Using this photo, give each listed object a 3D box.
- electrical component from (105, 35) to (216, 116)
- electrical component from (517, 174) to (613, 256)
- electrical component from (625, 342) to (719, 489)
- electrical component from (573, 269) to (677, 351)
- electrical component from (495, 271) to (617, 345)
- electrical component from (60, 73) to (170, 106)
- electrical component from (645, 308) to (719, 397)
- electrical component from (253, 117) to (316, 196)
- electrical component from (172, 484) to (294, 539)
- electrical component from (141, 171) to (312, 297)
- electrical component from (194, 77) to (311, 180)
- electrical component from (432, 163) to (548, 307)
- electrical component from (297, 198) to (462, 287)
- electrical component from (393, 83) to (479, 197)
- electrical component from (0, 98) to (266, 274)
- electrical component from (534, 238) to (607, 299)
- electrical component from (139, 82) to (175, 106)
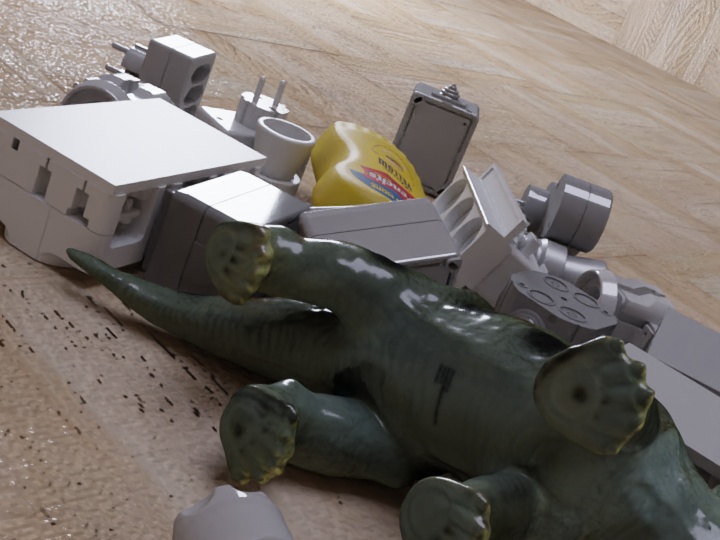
[{"bbox_3d":[-0.164,-0.153,0.843,0.077,0.065,0.047,25,21,6],"label":"electrical component"},{"bbox_3d":[0.147,-0.046,0.866,0.074,0.052,0.138,20,-5,-1],"label":"electrical component"},{"bbox_3d":[0.178,0.110,0.564,0.150,0.061,0.089,33,23,24],"label":"electrical component"},{"bbox_3d":[0.180,0.033,0.758,0.057,0.058,0.078,20,21,-15],"label":"electrical component"},{"bbox_3d":[0.120,0.039,0.691,0.080,0.051,0.080,20,21,-8],"label":"electrical component"},{"bbox_3d":[-0.168,-0.101,0.729,0.078,0.058,0.057,25,19,10],"label":"electrical component"},{"bbox_3d":[0.254,0.105,0.654,0.186,0.060,0.105,28,22,14],"label":"electrical component"},{"bbox_3d":[-0.062,-0.077,0.778,0.045,0.055,0.045,20,21,-8],"label":"electrical component"},{"bbox_3d":[-0.040,0.109,0.377,0.043,0.043,0.062,8,27,-33],"label":"electrical component"},{"bbox_3d":[-0.074,-0.017,0.616,0.061,0.061,0.096,28,22,13],"label":"electrical component"},{"bbox_3d":[-0.078,-0.110,0.813,0.083,0.075,0.047,3,29,-41],"label":"electrical component"},{"bbox_3d":[0.090,-0.021,0.785,0.063,0.079,0.121,40,16,-18],"label":"electrical component"},{"bbox_3d":[0.000,0.000,0.612,0.096,0.061,0.061,-8,46,-18],"label":"electrical component"},{"bbox_3d":[0.066,-0.123,0.960,0.062,0.096,0.061,22,21,-1],"label":"electrical component"},{"bbox_3d":[-0.138,-0.051,0.632,0.089,0.061,0.150,30,22,18],"label":"electrical component"},{"bbox_3d":[0.153,0.005,0.814,0.055,0.045,0.045,21,21,-4],"label":"electrical component"},{"bbox_3d":[-0.171,-0.119,0.787,0.062,0.043,0.043,24,21,6],"label":"electrical component"}]
